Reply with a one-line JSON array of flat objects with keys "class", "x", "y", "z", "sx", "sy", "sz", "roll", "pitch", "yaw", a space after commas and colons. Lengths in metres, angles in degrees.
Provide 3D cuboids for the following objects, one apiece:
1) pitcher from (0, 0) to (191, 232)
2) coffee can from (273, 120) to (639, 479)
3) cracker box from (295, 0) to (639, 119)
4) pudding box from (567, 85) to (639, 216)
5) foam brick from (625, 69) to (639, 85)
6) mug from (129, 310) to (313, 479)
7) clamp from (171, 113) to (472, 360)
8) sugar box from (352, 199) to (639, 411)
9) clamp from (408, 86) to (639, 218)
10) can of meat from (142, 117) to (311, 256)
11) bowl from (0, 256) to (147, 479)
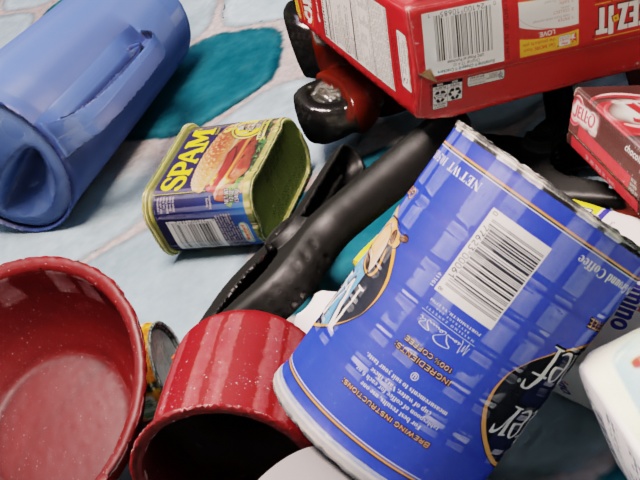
[{"class": "pitcher", "x": -0.198, "y": -0.131, "z": 0.892, "sx": 0.149, "sy": 0.145, "sz": 0.242, "roll": 23, "pitch": 47, "yaw": 8}, {"class": "coffee can", "x": 0.060, "y": 0.034, "z": 0.463, "sx": 0.140, "sy": 0.102, "sz": 0.103, "roll": -55, "pitch": 34, "yaw": 9}, {"class": "cracker box", "x": 0.090, "y": -0.151, "z": 0.652, "sx": 0.164, "sy": 0.072, "sz": 0.214, "roll": -15, "pitch": 29, "yaw": -13}, {"class": "pudding box", "x": 0.199, "y": -0.049, "z": 0.556, "sx": 0.113, "sy": 0.039, "sz": 0.090, "roll": -3, "pitch": 32, "yaw": -14}, {"class": "foam brick", "x": 0.224, "y": -0.107, "z": 0.640, "sx": 0.078, "sy": 0.051, "sz": 0.053, "roll": -10, "pitch": 38, "yaw": 23}, {"class": "mug", "x": -0.028, "y": 0.090, "z": 0.529, "sx": 0.117, "sy": 0.093, "sz": 0.081, "roll": 7, "pitch": 35, "yaw": 2}, {"class": "clamp", "x": -0.004, "y": 0.001, "z": 0.629, "sx": 0.209, "sy": 0.036, "sz": 0.165, "roll": -50, "pitch": 13, "yaw": -24}, {"class": "sugar box", "x": 0.109, "y": 0.020, "z": 0.556, "sx": 0.093, "sy": 0.048, "sz": 0.176, "roll": -44, "pitch": 40, "yaw": -18}, {"class": "clamp", "x": 0.144, "y": -0.060, "z": 0.644, "sx": 0.120, "sy": 0.039, "sz": 0.172, "roll": -42, "pitch": 43, "yaw": -12}, {"class": "can of meat", "x": -0.062, "y": -0.039, "z": 0.740, "sx": 0.084, "sy": 0.057, "sz": 0.102, "roll": -3, "pitch": 41, "yaw": 26}, {"class": "bowl", "x": -0.151, "y": 0.092, "z": 0.559, "sx": 0.162, "sy": 0.055, "sz": 0.162, "roll": -10, "pitch": 60, "yaw": 18}]
